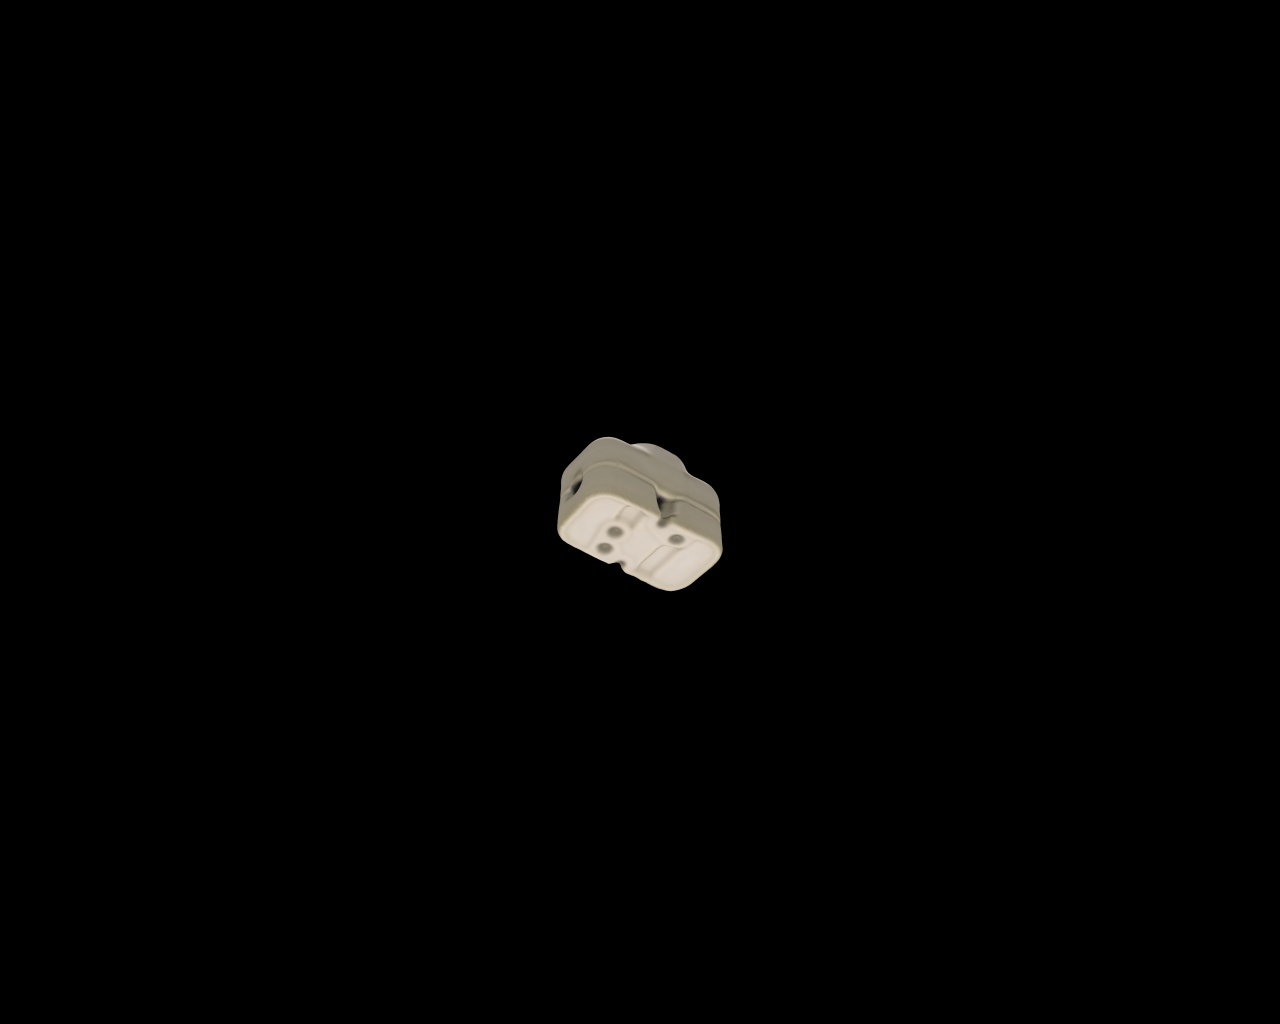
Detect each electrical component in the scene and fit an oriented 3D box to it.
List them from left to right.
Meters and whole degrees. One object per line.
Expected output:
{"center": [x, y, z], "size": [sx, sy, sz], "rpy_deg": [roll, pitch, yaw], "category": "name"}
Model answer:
{"center": [0.001, -0.003, 0.650], "size": [0.095, 0.059, 0.053], "rpy_deg": [26, -49, -25], "category": "electrical component"}
